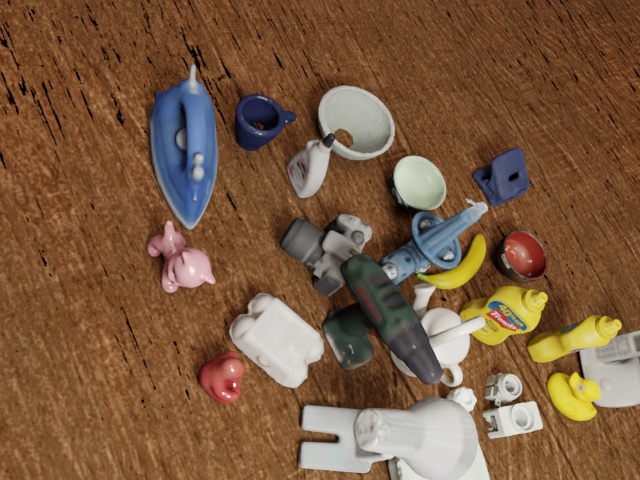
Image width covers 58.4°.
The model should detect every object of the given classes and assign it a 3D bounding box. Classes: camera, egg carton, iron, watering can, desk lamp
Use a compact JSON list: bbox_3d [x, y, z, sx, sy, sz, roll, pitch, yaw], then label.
[{"bbox_3d":[0.009,0.004,1.023,0.137,0.100,0.143,32,59,-7],"label":"camera"},{"bbox_3d":[-0.070,0.164,0.934,0.150,0.069,0.107,40,58,-3],"label":"egg carton"},{"bbox_3d":[-0.218,-0.161,0.974,0.119,0.141,0.258,-1,68,-24],"label":"iron"},{"bbox_3d":[0.201,0.161,0.981,0.101,0.193,0.173,-39,86,-32],"label":"watering can"},{"bbox_3d":[0.098,0.299,0.862,0.204,0.213,0.118,11,63,-19],"label":"desk lamp"}]

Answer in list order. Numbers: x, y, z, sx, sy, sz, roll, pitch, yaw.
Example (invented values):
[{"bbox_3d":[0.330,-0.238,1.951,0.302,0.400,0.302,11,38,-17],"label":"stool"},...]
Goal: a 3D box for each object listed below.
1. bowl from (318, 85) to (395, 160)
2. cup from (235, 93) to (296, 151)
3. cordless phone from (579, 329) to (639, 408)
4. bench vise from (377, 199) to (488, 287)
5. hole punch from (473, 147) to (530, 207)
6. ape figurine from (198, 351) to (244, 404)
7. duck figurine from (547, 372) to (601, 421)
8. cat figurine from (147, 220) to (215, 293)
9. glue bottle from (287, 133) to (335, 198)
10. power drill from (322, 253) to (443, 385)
[{"bbox_3d":[0.063,-0.226,1.166,0.168,0.074,0.167,9,64,-20],"label":"bowl"},{"bbox_3d":[-0.110,-0.212,1.071,0.118,0.094,0.091,-9,71,-27],"label":"cup"},{"bbox_3d":[0.613,0.248,1.128,0.094,0.184,0.147,4,66,-22],"label":"cordless phone"},{"bbox_3d":[0.204,0.017,1.032,0.121,0.219,0.208,40,58,-2],"label":"bench vise"},{"bbox_3d":[0.416,-0.141,1.273,0.109,0.091,0.101,-26,79,-31],"label":"hole punch"},{"bbox_3d":[-0.142,0.204,0.871,0.076,0.092,0.078,24,60,-12],"label":"ape figurine"},{"bbox_3d":[0.508,0.301,1.117,0.078,0.086,0.104,-36,85,-32],"label":"duck figurine"},{"bbox_3d":[-0.217,0.028,0.902,0.067,0.117,0.128,-21,77,-30],"label":"cat figurine"},{"bbox_3d":[-0.010,-0.145,1.039,0.037,0.173,0.078,-20,76,-29],"label":"glue bottle"},{"bbox_3d":[0.089,0.144,0.931,0.076,0.208,0.229,-22,77,-30],"label":"power drill"}]
